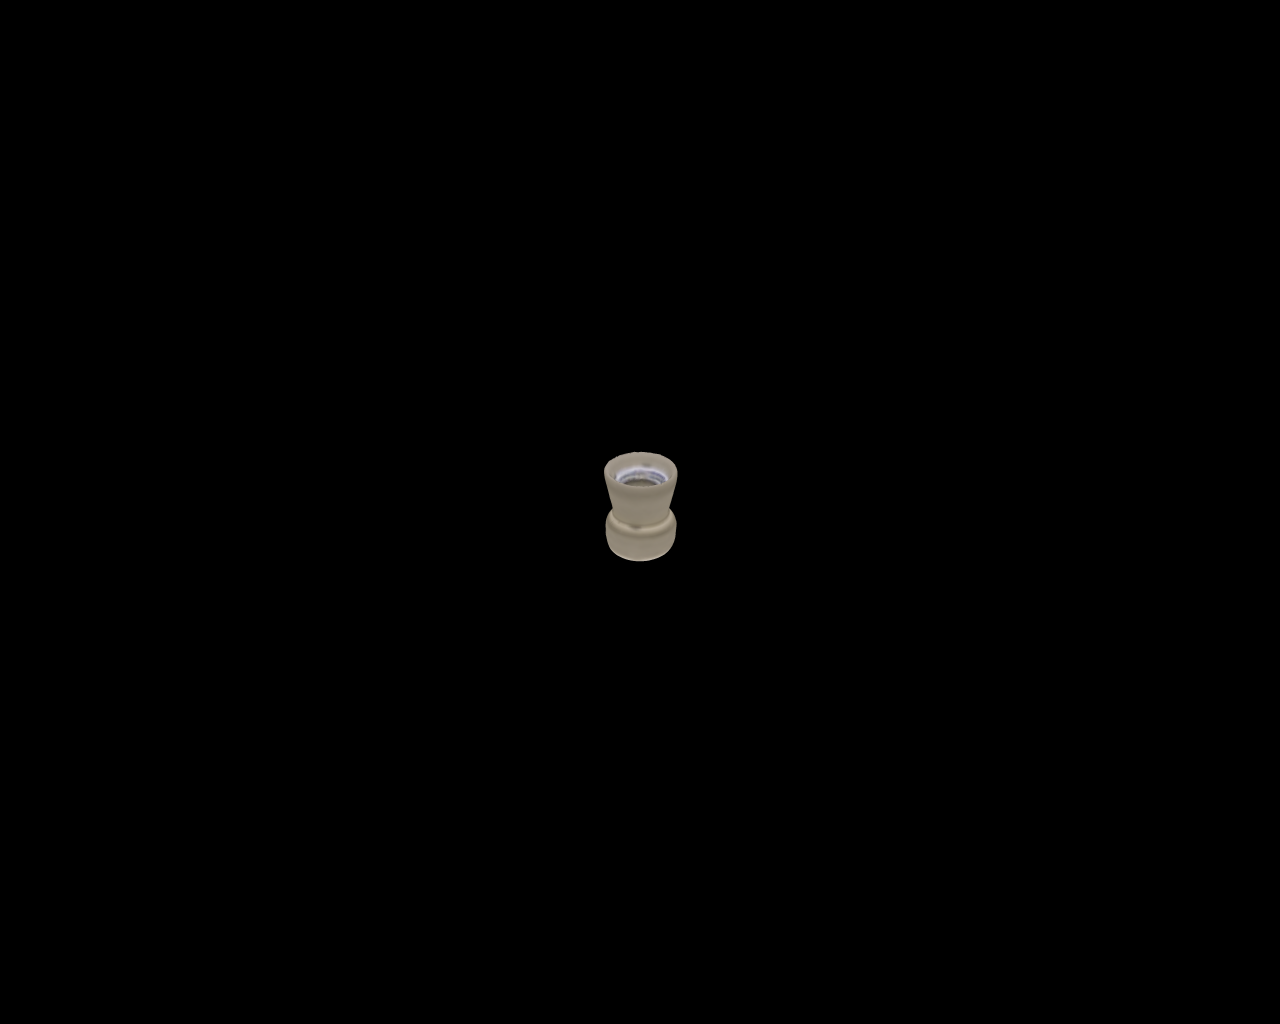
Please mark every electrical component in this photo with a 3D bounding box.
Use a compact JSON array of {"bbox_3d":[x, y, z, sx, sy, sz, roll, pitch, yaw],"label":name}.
[{"bbox_3d":[0.001,-0.003,0.650,0.045,0.055,0.045,0,32,0],"label":"electrical component"}]
